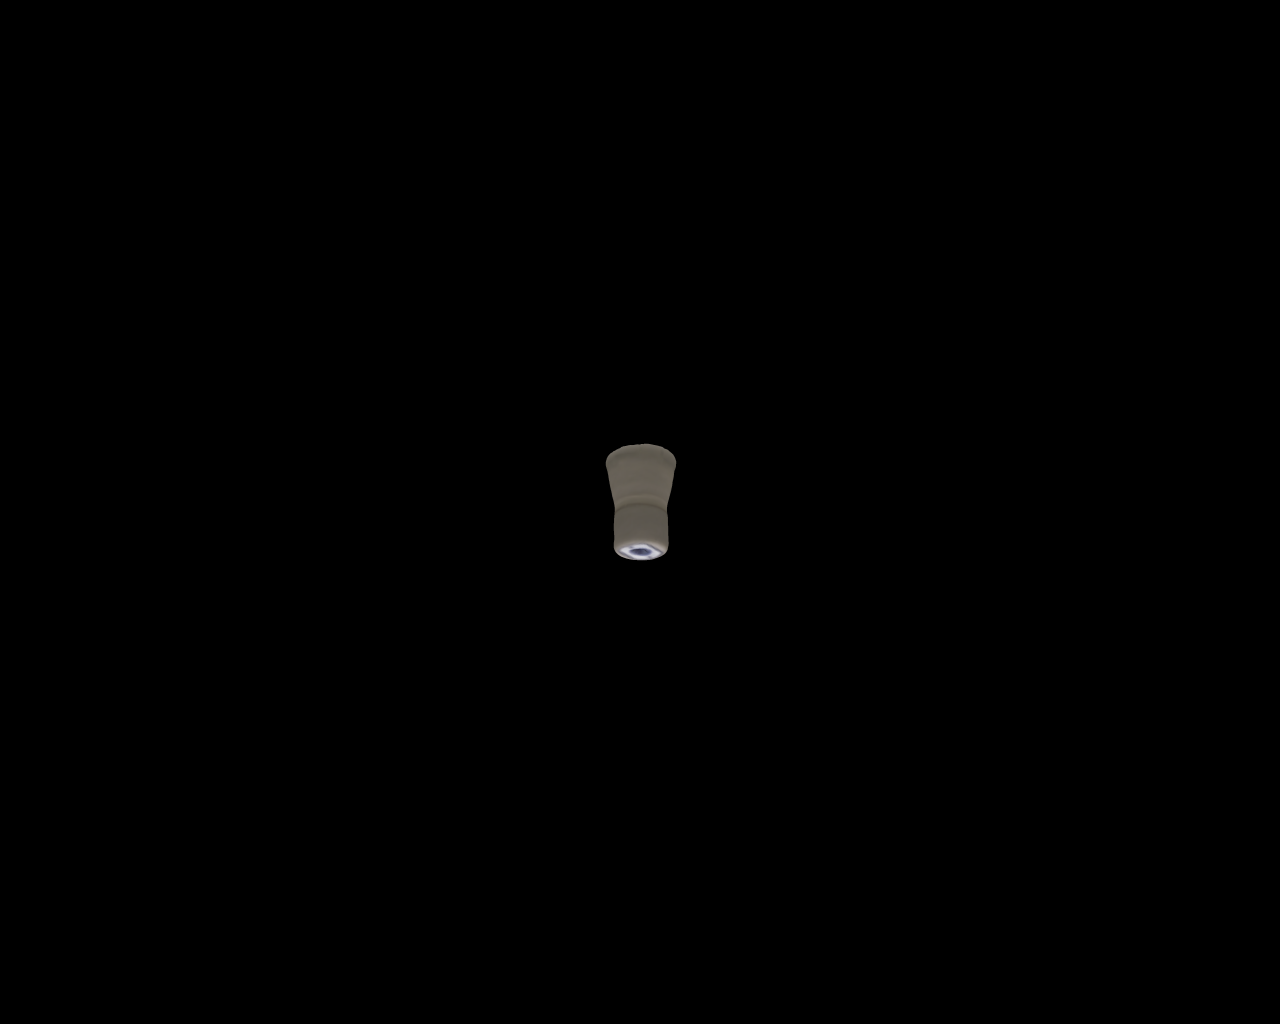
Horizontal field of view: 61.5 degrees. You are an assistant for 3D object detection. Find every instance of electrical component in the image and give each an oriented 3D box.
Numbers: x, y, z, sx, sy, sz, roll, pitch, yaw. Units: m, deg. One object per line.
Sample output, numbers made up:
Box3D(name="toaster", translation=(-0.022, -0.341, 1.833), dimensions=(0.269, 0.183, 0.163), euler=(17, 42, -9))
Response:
Box3D(name="electrical component", translation=(0.001, -0.003, 0.650), dimensions=(0.044, 0.065, 0.044), euler=(0, -24, 0))
